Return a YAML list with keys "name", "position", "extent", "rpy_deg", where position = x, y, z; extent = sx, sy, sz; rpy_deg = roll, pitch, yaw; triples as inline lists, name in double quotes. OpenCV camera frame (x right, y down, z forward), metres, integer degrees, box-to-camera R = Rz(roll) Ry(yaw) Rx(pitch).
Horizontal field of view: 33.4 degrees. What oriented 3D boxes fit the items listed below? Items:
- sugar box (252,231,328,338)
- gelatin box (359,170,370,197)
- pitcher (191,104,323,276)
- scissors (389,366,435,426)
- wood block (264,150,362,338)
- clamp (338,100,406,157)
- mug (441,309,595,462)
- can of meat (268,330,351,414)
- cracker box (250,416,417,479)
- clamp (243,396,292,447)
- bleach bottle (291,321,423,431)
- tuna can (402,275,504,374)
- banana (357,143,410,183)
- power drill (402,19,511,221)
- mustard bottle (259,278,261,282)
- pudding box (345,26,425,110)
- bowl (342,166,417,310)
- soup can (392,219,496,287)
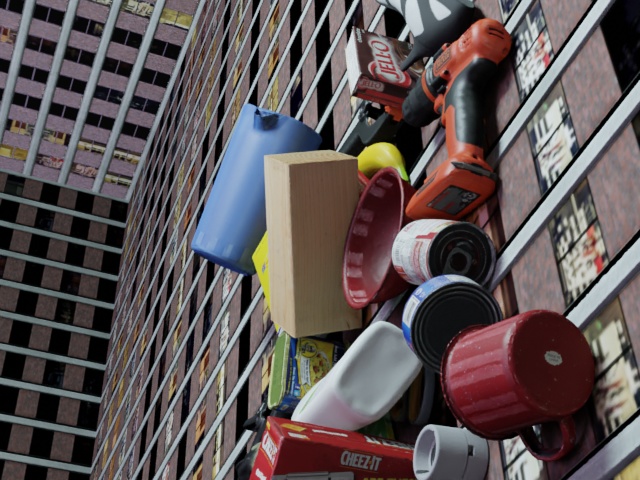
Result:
- name: "sugar box"
  position: [-0.037, 0.065, 1.440]
  extent: [0.093, 0.048, 0.176]
  rpy_deg: [-60, 38, 42]
- name: "gelatin box"
  position: [0.040, -0.039, 1.315]
  extent: [0.073, 0.030, 0.089]
  rpy_deg: [52, 142, 46]
- name: "pitcher"
  position: [-0.097, -0.071, 1.625]
  extent: [0.145, 0.149, 0.243]
  rpy_deg: [8, 73, 66]
- name: "scissors"
  position: [0.097, 0.101, 1.104]
  extent: [0.096, 0.016, 0.201]
  rpy_deg: [128, 152, -53]
- name: "wood block"
  position: [-0.008, 0.001, 1.280]
  extent: [0.090, 0.090, 0.206]
  rpy_deg: [-153, 59, -65]
- name: "clamp"
  position: [0.071, -0.173, 1.378]
  extent: [0.210, 0.036, 0.164]
  rpy_deg: [176, 109, -74]
- name: "mug"
  position: [0.156, 0.111, 0.804]
  extent: [0.082, 0.093, 0.117]
  rpy_deg: [-35, 74, 58]
- name: "can of meat"
  position: [-0.013, 0.165, 1.292]
  extent: [0.058, 0.083, 0.102]
  rpy_deg: [131, 149, -57]
- name: "cracker box"
  position: [0.003, 0.286, 1.000]
  extent: [0.072, 0.164, 0.214]
  rpy_deg: [-149, 74, -71]
- name: "clamp"
  position: [-0.073, 0.265, 1.481]
  extent: [0.172, 0.039, 0.120]
  rpy_deg: [121, 156, -44]
- name: "bleach bottle"
  position: [0.024, 0.165, 1.135]
  extent: [0.102, 0.068, 0.251]
  rpy_deg: [-49, -1, -23]
- name: "tuna can"
  position: [0.116, 0.074, 0.943]
  extent: [0.034, 0.086, 0.086]
  rpy_deg: [-132, 58, -73]
- name: "banana"
  position: [0.061, -0.079, 1.334]
  extent: [0.198, 0.037, 0.069]
  rpy_deg: [148, 133, -67]
- name: "power drill"
  position: [0.130, -0.112, 1.099]
  extent: [0.185, 0.057, 0.187]
  rpy_deg: [134, 146, -58]
- name: "mustard bottle"
  position: [-0.034, -0.018, 1.553]
  extent: [0.096, 0.058, 0.192]
  rpy_deg: [-107, 35, -69]
- name: "pudding box"
  position: [0.079, -0.205, 1.285]
  extent: [0.113, 0.090, 0.039]
  rpy_deg: [-97, 26, -51]
- name: "bowl"
  position: [0.080, 0.003, 1.173]
  extent: [0.162, 0.055, 0.162]
  rpy_deg: [-166, 90, -73]
- name: "soup can"
  position: [0.116, 0.015, 1.024]
  extent: [0.102, 0.068, 0.068]
  rpy_deg: [-171, 95, -74]
